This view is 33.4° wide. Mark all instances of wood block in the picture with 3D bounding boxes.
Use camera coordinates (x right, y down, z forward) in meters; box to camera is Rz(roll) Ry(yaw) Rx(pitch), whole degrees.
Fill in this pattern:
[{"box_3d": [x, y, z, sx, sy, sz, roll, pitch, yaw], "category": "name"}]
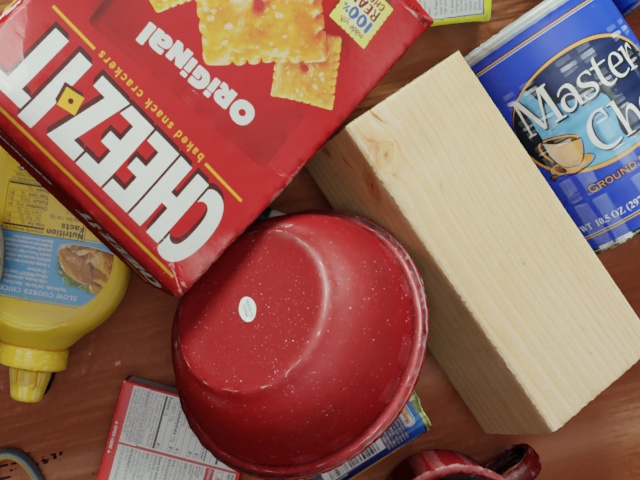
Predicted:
[{"box_3d": [0.092, 0.007, 0.640, 0.090, 0.090, 0.206, -35, 92, -20], "category": "wood block"}]

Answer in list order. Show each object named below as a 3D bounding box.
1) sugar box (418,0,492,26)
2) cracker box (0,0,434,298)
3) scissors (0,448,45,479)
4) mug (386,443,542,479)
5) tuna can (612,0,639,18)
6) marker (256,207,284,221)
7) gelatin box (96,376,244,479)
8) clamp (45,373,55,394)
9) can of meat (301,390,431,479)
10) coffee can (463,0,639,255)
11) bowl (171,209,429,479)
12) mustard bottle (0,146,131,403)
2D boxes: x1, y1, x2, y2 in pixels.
[{"box_3d": [0.015, -0.173, 0.654, 0.176, 0.048, 0.093, -6, 116, -1], "category": "sugar box"}, {"box_3d": [-0.066, -0.102, 0.571, 0.213, 0.072, 0.164, -48, 112, -13], "category": "cracker box"}, {"box_3d": [-0.204, 0.234, 0.675, 0.096, 0.016, 0.202, -5, 90, -1], "category": "scissors"}, {"box_3d": [0.087, 0.167, 0.654, 0.117, 0.081, 0.093, -45, 92, -2], "category": "mug"}, {"box_3d": [0.207, -0.176, 0.656, 0.086, 0.086, 0.034, -42, 91, -2], "category": "tuna can"}, {"box_3d": [-0.004, 0.001, 0.681, 0.121, 0.020, 0.020, 24, 89, -2], "category": "marker"}, {"box_3d": [-0.089, 0.132, 0.672, 0.089, 0.030, 0.073, 15, 89, -1], "category": "gelatin box"}, {"box_3d": [-0.136, -0.012, 0.666, 0.164, 0.036, 0.210, -23, 93, -2], "category": "clamp"}, {"box_3d": [0.015, 0.108, 0.642, 0.084, 0.102, 0.057, -31, 92, -4], "category": "can of meat"}, {"box_3d": [0.159, -0.075, 0.646, 0.103, 0.103, 0.140, -34, 92, -2], "category": "coffee can"}, {"box_3d": [-0.025, 0.047, 0.586, 0.162, 0.055, 0.162, -12, 62, 24], "category": "bowl"}, {"box_3d": [-0.155, -0.002, 0.618, 0.096, 0.058, 0.191, 9, 91, -2], "category": "mustard bottle"}]
